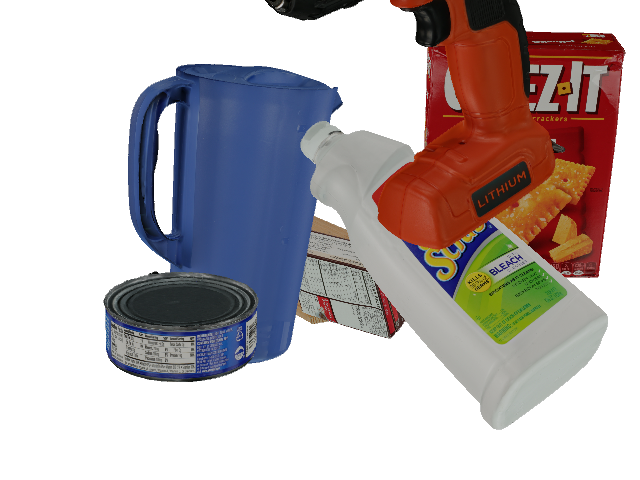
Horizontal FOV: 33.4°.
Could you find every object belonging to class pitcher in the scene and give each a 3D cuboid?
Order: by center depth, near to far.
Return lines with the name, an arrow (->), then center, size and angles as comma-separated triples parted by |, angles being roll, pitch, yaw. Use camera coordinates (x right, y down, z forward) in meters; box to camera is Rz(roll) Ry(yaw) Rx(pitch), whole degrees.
pitcher -> -0.074, -0.025, 0.895 | 0.149, 0.243, 0.145 | 9, 14, 8

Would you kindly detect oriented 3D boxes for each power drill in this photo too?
power drill -> 0.057, -0.092, 0.527 | 0.184, 0.187, 0.057 | -31, 40, -28

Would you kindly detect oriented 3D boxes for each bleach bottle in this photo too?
bleach bottle -> 0.068, 0.005, 0.722 | 0.102, 0.068, 0.251 | -31, 59, -25

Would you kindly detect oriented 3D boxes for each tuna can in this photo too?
tuna can -> -0.078, 0.048, 0.600 | 0.086, 0.034, 0.086 | 2, 18, -1

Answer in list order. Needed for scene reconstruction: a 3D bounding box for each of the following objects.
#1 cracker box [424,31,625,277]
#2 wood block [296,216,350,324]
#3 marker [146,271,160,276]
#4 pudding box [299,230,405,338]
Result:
cracker box -> 0.173, -0.073, 0.949 | 0.164, 0.214, 0.072 | 1, 24, 3
wood block -> -0.030, 0.023, 1.299 | 0.090, 0.090, 0.206 | -7, 19, -34
marker -> -0.180, 0.082, 1.135 | 0.020, 0.121, 0.020 | 8, 36, -6
pudding box -> 0.024, 0.041, 1.051 | 0.114, 0.090, 0.039 | 13, 44, 33
